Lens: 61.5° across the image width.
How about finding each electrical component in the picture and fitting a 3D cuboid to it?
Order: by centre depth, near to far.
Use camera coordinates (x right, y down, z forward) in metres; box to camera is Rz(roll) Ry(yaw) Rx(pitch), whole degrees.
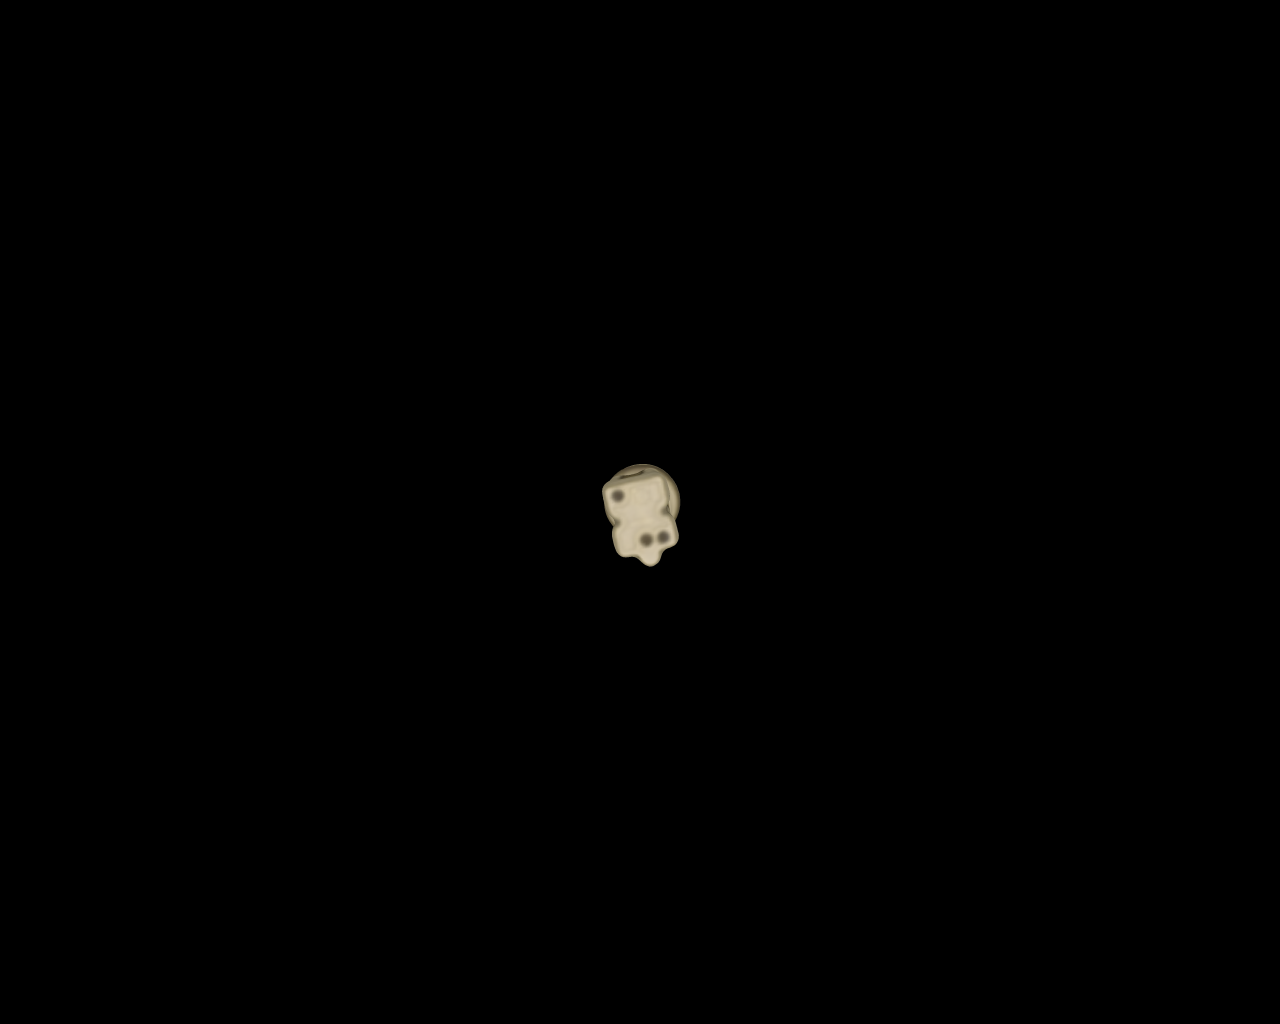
[{"bbox_3d":[0.001,-0.003,0.650,0.048,0.066,0.055,-11,12,2],"label":"electrical component"}]
